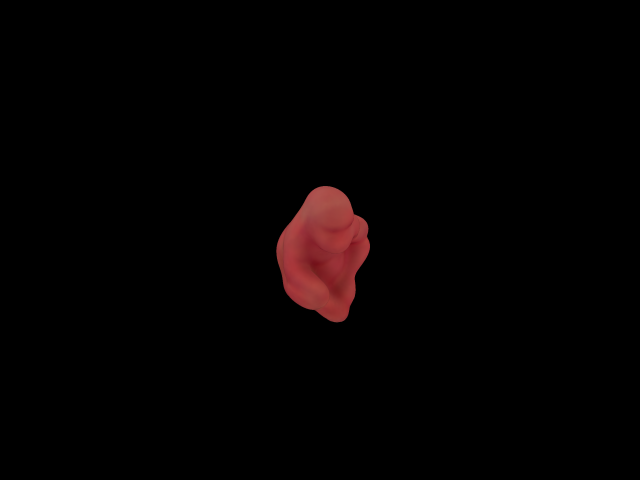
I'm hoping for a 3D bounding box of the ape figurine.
[{"bbox_3d":[0.004,0.001,0.400,0.078,0.092,0.076,-31,58,-22],"label":"ape figurine"}]
